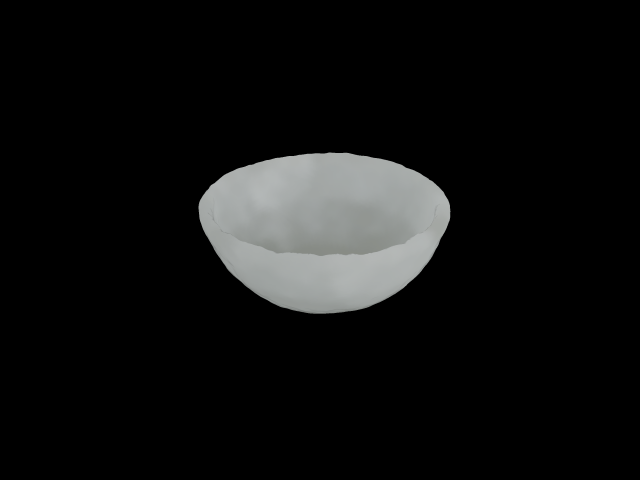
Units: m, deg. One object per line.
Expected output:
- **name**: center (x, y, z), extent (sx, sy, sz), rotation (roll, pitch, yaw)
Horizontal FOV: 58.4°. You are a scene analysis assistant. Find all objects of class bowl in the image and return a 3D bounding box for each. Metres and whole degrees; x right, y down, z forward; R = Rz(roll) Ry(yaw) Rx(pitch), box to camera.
- **bowl**: center (0.004, 0.001, 0.400), extent (0.167, 0.075, 0.167), rotation (0, 30, 0)
